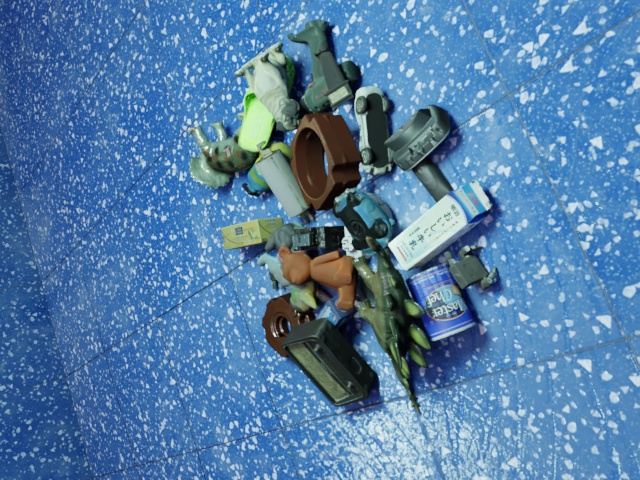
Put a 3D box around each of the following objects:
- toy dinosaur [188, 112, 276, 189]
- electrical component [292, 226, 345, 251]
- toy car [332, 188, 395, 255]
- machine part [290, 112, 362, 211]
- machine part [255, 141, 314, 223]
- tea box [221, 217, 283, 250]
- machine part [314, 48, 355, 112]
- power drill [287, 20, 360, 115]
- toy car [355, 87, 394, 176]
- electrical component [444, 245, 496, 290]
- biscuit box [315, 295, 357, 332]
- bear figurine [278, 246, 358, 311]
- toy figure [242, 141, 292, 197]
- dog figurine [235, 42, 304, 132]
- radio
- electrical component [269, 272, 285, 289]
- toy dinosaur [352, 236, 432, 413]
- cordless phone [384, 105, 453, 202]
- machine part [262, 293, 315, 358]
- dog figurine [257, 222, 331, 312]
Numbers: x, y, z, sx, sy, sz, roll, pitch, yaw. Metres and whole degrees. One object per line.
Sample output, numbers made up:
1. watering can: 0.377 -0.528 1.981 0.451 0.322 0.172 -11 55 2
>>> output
1. toy dinosaur: -0.243 -0.257 1.543 0.405 0.131 0.192 -6 108 36
2. electrical component: -0.003 -0.004 1.335 0.115 0.134 0.058 -8 87 45
3. toy car: 0.111 -0.052 1.244 0.161 0.103 0.109 54 142 3
4. machine part: 0.012 -0.188 1.292 0.201 0.087 0.201 69 152 20
5. machine part: -0.092 -0.146 1.393 0.079 0.079 0.243 -18 112 42
6. tea box: -0.192 -0.018 1.533 0.170 0.098 0.068 -12 88 41
7. machine part: 0.030 -0.375 1.239 0.084 0.039 0.139 -28 85 45
8. power drill: -0.018 -0.419 1.333 0.232 0.086 0.207 -18 80 41
9. toy car: 0.124 -0.248 1.224 0.056 0.073 0.201 179 84 -69
10. electrical component: 0.312 0.056 1.103 0.102 0.078 0.045 65 155 22
11. biscuit box: 0.021 0.219 1.365 0.059 0.063 0.202 54 140 24
12. bear figurine: -0.010 0.083 1.281 0.196 0.132 0.120 3 124 8
13. toy figure: -0.139 -0.191 1.474 0.089 0.082 0.180 43 116 8
14. dog figurine: -0.100 -0.372 1.332 0.121 0.172 0.190 -17 119 37
15. radio: 0.026 0.301 1.321 0.131 0.073 0.229 -27 111 40
16. electrical component: -0.120 0.093 1.532 0.063 0.021 0.094 -4 93 43
17. toy dinosaur: 0.161 0.186 1.170 0.199 0.105 0.470 -119 9 -54
18. cordless phone: 0.241 -0.177 1.141 0.146 0.089 0.184 -42 79 36
19. machine part: -0.091 0.239 1.503 0.180 0.056 0.179 8 101 43
20. dog figurine: -0.047 0.082 1.412 0.219 0.108 0.191 44 120 24
